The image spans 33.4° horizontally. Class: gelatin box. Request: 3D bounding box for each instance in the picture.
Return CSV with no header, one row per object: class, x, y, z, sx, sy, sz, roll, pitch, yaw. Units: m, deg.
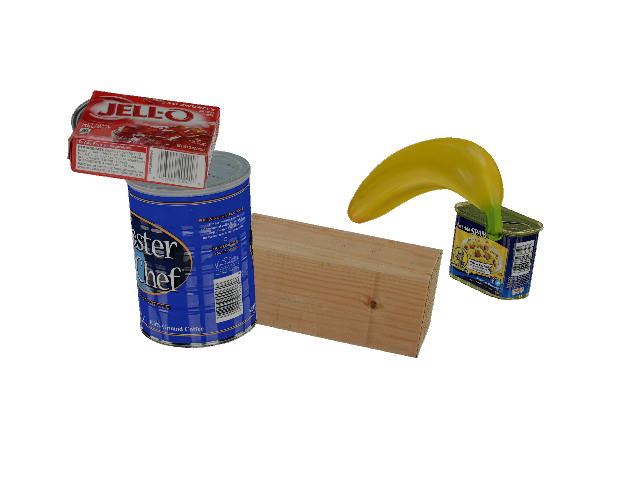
gelatin box,-0.115,-0.068,0.705,0.089,0.030,0.073,8,31,-3

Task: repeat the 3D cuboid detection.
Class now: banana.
banana,0.077,-0.042,0.784,0.037,0.069,0.198,29,-9,-24

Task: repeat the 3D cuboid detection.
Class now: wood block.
wood block,0.012,0.044,1.097,0.206,0.091,0.090,12,22,11

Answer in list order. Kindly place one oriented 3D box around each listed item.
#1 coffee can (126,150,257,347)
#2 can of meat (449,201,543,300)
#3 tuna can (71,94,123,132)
coffee can,-0.107,0.005,0.900,0.103,0.140,0.103,-1,22,0
can of meat,0.193,0.011,1.189,0.057,0.084,0.102,-11,26,-37
tuna can,-0.213,-0.113,1.106,0.086,0.034,0.086,3,45,-3
